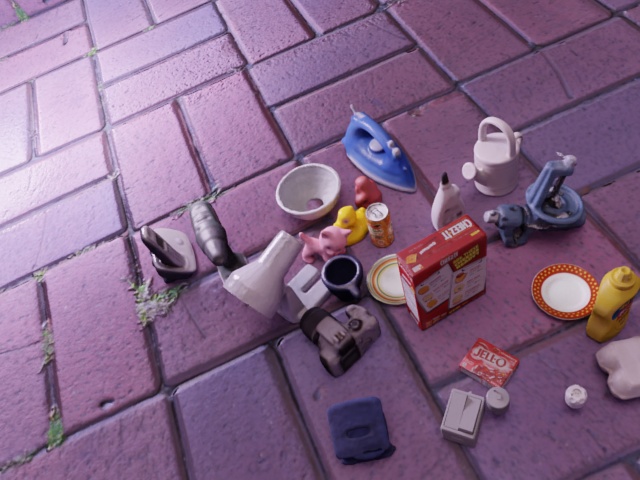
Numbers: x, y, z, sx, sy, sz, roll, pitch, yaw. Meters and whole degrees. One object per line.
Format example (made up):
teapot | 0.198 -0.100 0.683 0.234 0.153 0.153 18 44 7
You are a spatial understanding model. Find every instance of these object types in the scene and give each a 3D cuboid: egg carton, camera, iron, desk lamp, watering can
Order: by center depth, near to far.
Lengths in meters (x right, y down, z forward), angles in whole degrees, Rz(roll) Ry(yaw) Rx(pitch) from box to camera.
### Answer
egg carton | 0.577 0.224 1.014 0.150 0.069 0.107 -13 52 6
camera | 0.031 0.182 1.182 0.143 0.101 0.136 -42 54 -16
desk lamp | -0.084 0.089 1.213 0.117 0.214 0.203 31 67 32
watering can | 0.397 -0.192 1.298 0.100 0.194 0.173 18 61 27
iron | 0.154 -0.234 1.434 0.119 0.142 0.257 -34 52 -10

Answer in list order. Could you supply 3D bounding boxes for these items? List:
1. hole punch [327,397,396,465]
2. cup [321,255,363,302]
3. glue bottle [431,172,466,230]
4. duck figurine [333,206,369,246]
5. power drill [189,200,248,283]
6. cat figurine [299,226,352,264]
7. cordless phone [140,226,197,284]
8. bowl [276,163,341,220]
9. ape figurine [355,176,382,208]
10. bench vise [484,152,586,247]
hole punch | 0.075 0.351 1.050 0.108 0.091 0.101 -14 51 5
cup | 0.062 0.101 1.238 0.092 0.095 0.117 -31 52 -8
glue bottle | 0.281 -0.090 1.269 0.078 0.173 0.037 -27 51 -5
duck figurine | 0.072 -0.047 1.352 0.105 0.086 0.077 -43 54 -17
power drill | -0.226 0.022 1.307 0.075 0.209 0.229 -29 52 -6
cat figurine | 0.012 0.005 1.310 0.127 0.118 0.067 8 57 21
cordless phone | -0.377 0.005 1.379 0.094 0.185 0.147 -25 51 -3
bowl | -0.021 -0.108 1.432 0.167 0.075 0.167 -8 52 10
ape figurine | 0.111 -0.121 1.393 0.076 0.092 0.078 32 68 33
bench vise | 0.452 -0.074 1.177 0.207 0.220 0.121 -25 51 -3
